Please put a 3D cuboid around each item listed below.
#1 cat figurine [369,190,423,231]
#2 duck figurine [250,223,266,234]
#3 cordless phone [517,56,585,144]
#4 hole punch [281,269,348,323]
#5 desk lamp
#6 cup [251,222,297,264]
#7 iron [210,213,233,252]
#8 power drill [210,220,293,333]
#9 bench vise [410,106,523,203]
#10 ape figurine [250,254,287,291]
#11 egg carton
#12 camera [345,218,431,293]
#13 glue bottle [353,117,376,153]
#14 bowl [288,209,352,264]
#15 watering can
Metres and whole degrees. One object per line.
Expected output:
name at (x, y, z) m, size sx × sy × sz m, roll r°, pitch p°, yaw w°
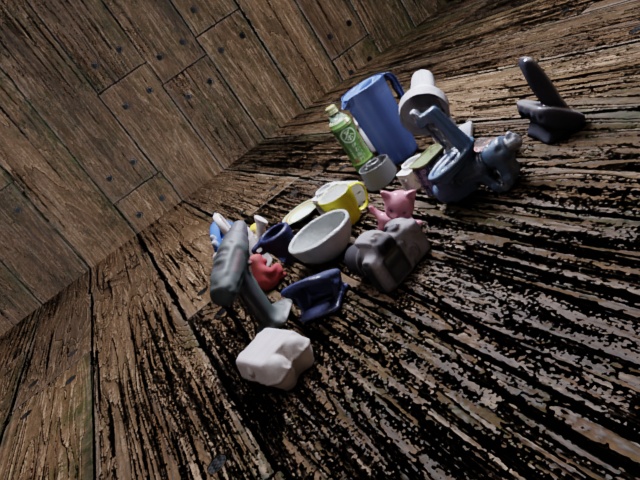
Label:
cat figurine at (0.155, -0.060, 1.202) m, size 0.127 × 0.118 × 0.067 m, roll -9°, pitch 32°, yaw 51°
duck figurine at (-0.163, -0.015, 1.655) m, size 0.105 × 0.086 × 0.077 m, roll -40°, pitch 20°, yaw -14°
cordless phone at (0.454, -0.305, 1.189) m, size 0.094 × 0.185 × 0.147 m, roll -34°, pitch 20°, yaw 3°
hole punch at (-0.012, 0.097, 1.146) m, size 0.108 × 0.091 × 0.101 m, roll -24°, pitch 22°, yaw 28°
desk lamp at (0.286, -0.311, 1.429) m, size 0.117 × 0.214 × 0.203 m, roll -23°, pitch 23°, yaw 28°
cup at (-0.107, 0.024, 1.463) m, size 0.118 × 0.095 × 0.091 m, roll -36°, pitch 20°, yaw -3°
iron at (-0.285, 0.010, 1.709) m, size 0.118 × 0.142 × 0.258 m, roll -32°, pitch 20°, yaw 8°
power drill at (-0.149, 0.088, 1.211) m, size 0.075 × 0.209 × 0.229 m, roll -26°, pitch 21°, yaw 22°
bench vise at (0.287, -0.191, 1.140) m, size 0.207 × 0.220 × 0.121 m, roll -25°, pitch 22°, yaw 25°
ape figurine at (-0.138, 0.073, 1.403) m, size 0.077 × 0.092 × 0.076 m, roll -8°, pitch 33°, yaw 51°
egg carton at (-0.083, 0.213, 1.023) m, size 0.150 × 0.069 × 0.107 m, roll -7°, pitch 34°, yaw 53°
camera at (0.114, 0.019, 1.109) m, size 0.143 × 0.101 × 0.136 m, roll -44°, pitch 22°, yaw -25°
glue bottle at (0.140, -0.369, 1.858) m, size 0.037 × 0.173 × 0.078 m, roll -28°, pitch 21°, yaw 18°
bowl at (0.012, 0.005, 1.345) m, size 0.167 × 0.075 × 0.167 m, roll -30°, pitch 20°, yaw 13°
watering can at (-0.216, 0.002, 1.538) m, size 0.173 × 0.194 × 0.100 m, roll -42°, pitch 21°, yaw -19°
